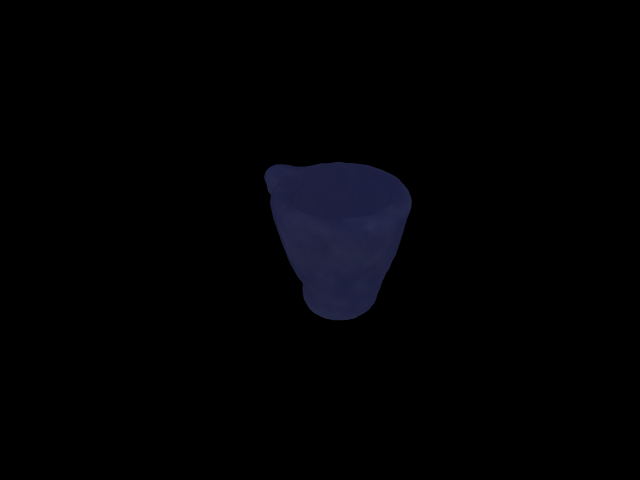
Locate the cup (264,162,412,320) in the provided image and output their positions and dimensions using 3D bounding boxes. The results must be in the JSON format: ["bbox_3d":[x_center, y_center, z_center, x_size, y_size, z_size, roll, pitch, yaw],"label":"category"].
[{"bbox_3d":[0.004,0.001,0.400,0.117,0.095,0.092,27,42,36],"label":"cup"}]
